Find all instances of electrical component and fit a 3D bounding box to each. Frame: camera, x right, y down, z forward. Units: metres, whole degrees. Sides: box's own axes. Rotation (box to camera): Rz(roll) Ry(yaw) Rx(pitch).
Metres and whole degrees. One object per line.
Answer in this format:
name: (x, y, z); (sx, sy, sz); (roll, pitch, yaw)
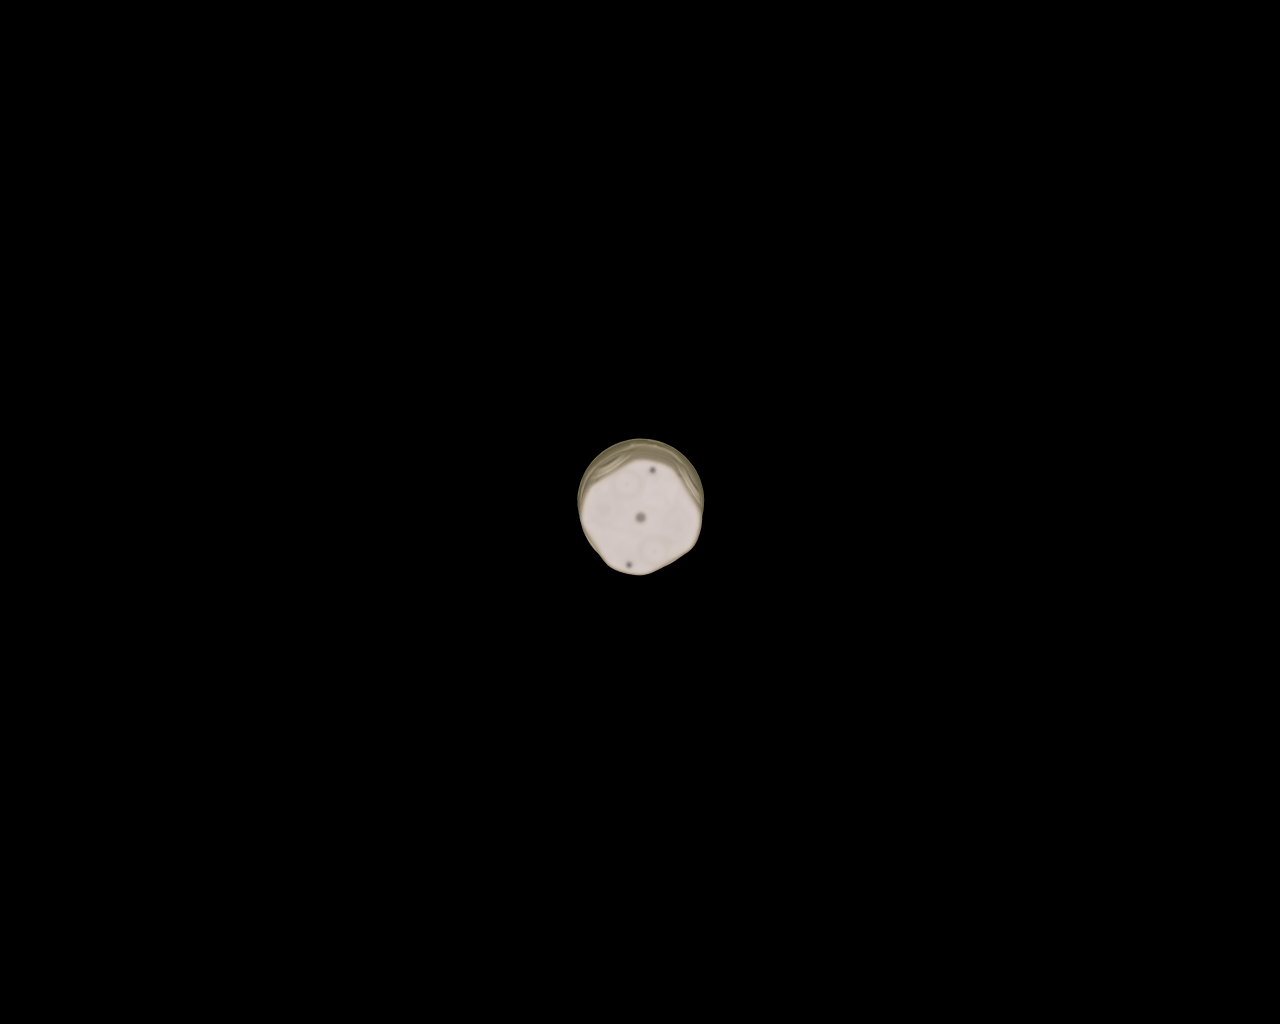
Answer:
electrical component: (0.001, -0.003, 0.650); (0.080, 0.080, 0.051); (0, 13, 0)
